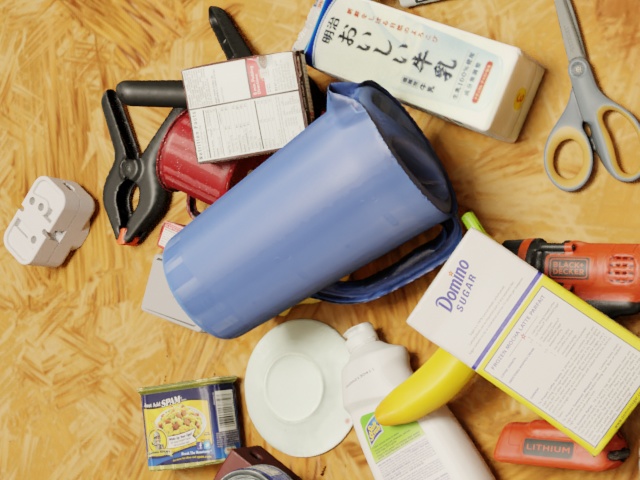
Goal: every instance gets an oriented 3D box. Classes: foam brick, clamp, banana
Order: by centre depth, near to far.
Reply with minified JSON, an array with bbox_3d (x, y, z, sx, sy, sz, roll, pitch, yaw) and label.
[{"bbox_3d":[0.112,0.079,0.882,0.070,0.037,0.198,30,101,35],"label":"banana"},{"bbox_3d":[-0.055,0.238,1.013,0.078,0.052,0.051,33,101,28],"label":"foam brick"},{"bbox_3d":[-0.081,-0.143,1.035,0.210,0.164,0.036,33,146,22],"label":"clamp"},{"bbox_3d":[-0.184,-0.079,1.129,0.120,0.039,0.171,-1,89,36],"label":"clamp"}]

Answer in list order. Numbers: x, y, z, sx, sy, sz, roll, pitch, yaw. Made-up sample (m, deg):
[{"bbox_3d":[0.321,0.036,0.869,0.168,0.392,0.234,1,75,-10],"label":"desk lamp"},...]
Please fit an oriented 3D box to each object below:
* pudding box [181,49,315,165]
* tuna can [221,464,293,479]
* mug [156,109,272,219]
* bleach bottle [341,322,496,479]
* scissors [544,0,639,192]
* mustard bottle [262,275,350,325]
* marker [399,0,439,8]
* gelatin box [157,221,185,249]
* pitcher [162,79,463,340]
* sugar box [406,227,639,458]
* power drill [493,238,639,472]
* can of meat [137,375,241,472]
[{"bbox_3d":[-0.064,-0.121,0.972,0.114,0.039,0.090,-8,96,15],"label":"pudding box"},{"bbox_3d":[-0.058,0.247,0.962,0.086,0.033,0.086,-3,84,29],"label":"tuna can"},{"bbox_3d":[-0.103,-0.065,1.056,0.082,0.093,0.117,26,115,25],"label":"mug"},{"bbox_3d":[0.090,0.183,0.928,0.103,0.068,0.251,-35,67,23],"label":"bleach bottle"},{"bbox_3d":[0.210,-0.128,0.916,0.096,0.016,0.202,-34,69,23],"label":"scissors"},{"bbox_3d":[-0.007,0.001,1.005,0.096,0.058,0.192,40,106,19],"label":"mustard bottle"},{"bbox_3d":[0.130,-0.232,0.972,0.121,0.020,0.020,-5,82,30],"label":"marker"},{"bbox_3d":[-0.105,0.010,1.053,0.089,0.073,0.030,22,95,31],"label":"gelatin box"},{"bbox_3d":[-0.007,-0.009,0.913,0.243,0.144,0.149,-34,73,21],"label":"pitcher"},{"bbox_3d":[0.165,0.076,0.818,0.176,0.048,0.093,36,96,15],"label":"sugar box"},{"bbox_3d":[0.186,0.091,0.884,0.185,0.057,0.187,0,86,34],"label":"power drill"},{"bbox_3d":[-0.128,0.182,1.059,0.102,0.057,0.084,-12,80,29],"label":"can of meat"}]
